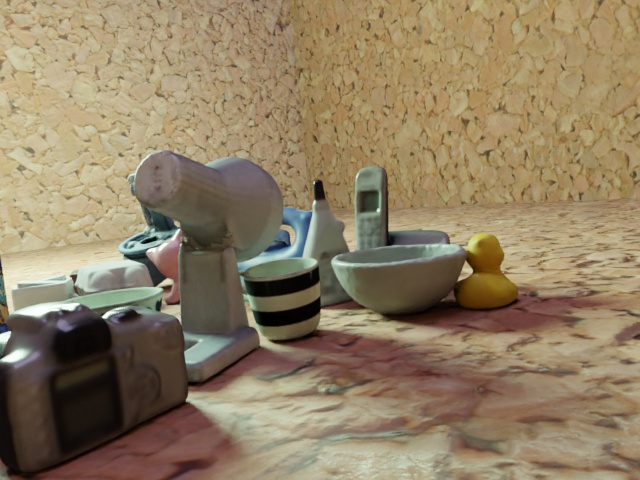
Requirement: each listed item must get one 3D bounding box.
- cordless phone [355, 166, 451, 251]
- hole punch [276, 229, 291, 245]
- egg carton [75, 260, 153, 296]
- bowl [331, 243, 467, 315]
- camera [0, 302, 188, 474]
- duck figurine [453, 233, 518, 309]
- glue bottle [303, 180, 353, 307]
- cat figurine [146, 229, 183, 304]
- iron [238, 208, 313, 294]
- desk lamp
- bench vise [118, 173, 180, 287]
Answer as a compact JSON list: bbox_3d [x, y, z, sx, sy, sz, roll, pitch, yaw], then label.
[{"bbox_3d":[0.112,-0.017,0.829,0.147,0.185,0.094,-3,7,29],"label":"cordless phone"},{"bbox_3d":[-0.101,0.027,1.077,0.108,0.091,0.101,-6,6,-5],"label":"hole punch"},{"bbox_3d":[-0.337,0.075,0.941,0.107,0.069,0.150,-9,7,-32],"label":"egg carton"},{"bbox_3d":[0.100,0.051,0.716,0.167,0.075,0.167,-6,6,1],"label":"bowl"},{"bbox_3d":[-0.199,0.094,0.447,0.136,0.101,0.144,-2,7,36],"label":"camera"},{"bbox_3d":[0.203,0.036,0.712,0.077,0.086,0.105,-2,7,30],"label":"duck figurine"},{"bbox_3d":[0.007,0.003,0.795,0.078,0.173,0.037,-9,7,-27],"label":"glue bottle"},{"bbox_3d":[-0.216,0.041,0.919,0.127,0.118,0.067,-2,7,35],"label":"cat figurine"},{"bbox_3d":[-0.088,0.012,0.955,0.257,0.141,0.119,-3,6,23],"label":"iron"},{"bbox_3d":[-0.120,0.014,0.603,0.117,0.213,0.204,-4,6,19],"label":"desk lamp"},{"bbox_3d":[-0.317,-0.021,1.121,0.121,0.220,0.207,-5,6,9],"label":"bench vise"}]
